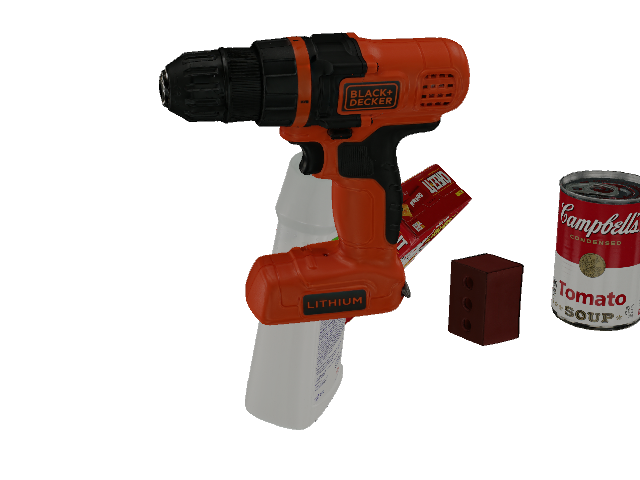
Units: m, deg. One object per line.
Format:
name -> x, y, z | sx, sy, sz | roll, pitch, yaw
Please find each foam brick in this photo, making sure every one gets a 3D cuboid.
foam brick -> 0.162, 0.058, 1.053 | 0.051, 0.078, 0.053 | -11, 19, -35

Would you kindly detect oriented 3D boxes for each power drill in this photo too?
power drill -> -0.006, -0.037, 0.659 | 0.184, 0.188, 0.057 | -4, 36, -13

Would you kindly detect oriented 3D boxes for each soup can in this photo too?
soup can -> 0.206, 0.007, 0.783 | 0.068, 0.102, 0.068 | -1, 21, 0

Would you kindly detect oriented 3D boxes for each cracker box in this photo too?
cracker box -> 0.064, 0.016, 1.277 | 0.214, 0.072, 0.163 | -49, -9, 33

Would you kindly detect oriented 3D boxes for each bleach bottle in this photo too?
bleach bottle -> -0.007, 0.022, 0.833 | 0.068, 0.251, 0.102 | 17, 31, 13
